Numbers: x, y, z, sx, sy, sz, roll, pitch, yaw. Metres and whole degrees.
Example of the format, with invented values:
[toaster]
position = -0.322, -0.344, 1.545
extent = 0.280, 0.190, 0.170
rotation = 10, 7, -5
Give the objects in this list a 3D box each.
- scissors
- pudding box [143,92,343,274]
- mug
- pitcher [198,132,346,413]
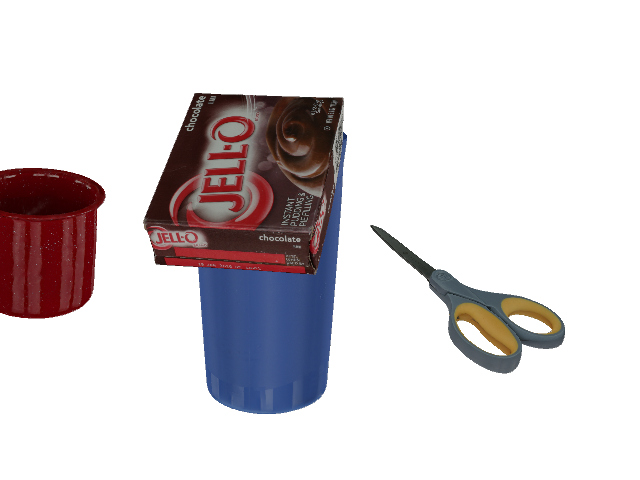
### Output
[scissors]
position = 0.115, 0.036, 0.828
extent = 0.096, 0.016, 0.202
rotation = -4, 32, -17
[pudding box]
position = -0.038, -0.034, 0.587
extent = 0.090, 0.039, 0.113
rotation = 4, 43, 9
[mug]
position = -0.211, 0.004, 0.749
extent = 0.117, 0.081, 0.093
rotation = -7, 27, -29
[pitcher]
position = -0.041, 0.018, 0.933
extent = 0.149, 0.243, 0.145
rotation = -5, 18, -21
